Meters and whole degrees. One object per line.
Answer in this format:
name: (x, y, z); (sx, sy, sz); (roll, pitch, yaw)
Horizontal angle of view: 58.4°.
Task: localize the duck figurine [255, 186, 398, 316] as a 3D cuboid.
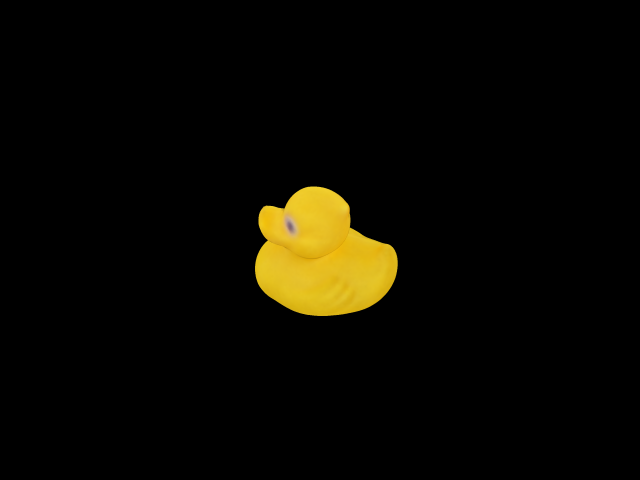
duck figurine: (0.004, 0.001, 0.400); (0.104, 0.086, 0.077); (7, 50, 6)
